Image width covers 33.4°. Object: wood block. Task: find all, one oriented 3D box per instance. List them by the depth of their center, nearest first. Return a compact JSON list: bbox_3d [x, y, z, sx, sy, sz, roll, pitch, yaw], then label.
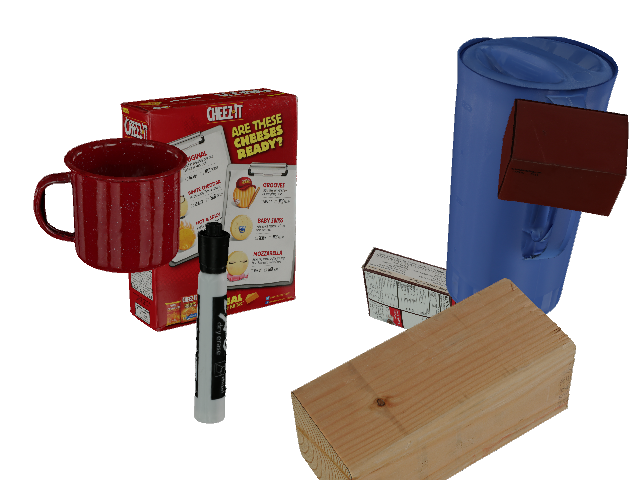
[{"bbox_3d":[0.090,0.126,0.846,0.205,0.090,0.091,-26,48,-18],"label":"wood block"}]

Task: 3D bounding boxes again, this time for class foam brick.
[{"bbox_3d":[0.163,-0.056,0.720,0.078,0.051,0.053,10,-30,4],"label":"foam brick"}]

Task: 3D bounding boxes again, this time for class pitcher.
[{"bbox_3d":[0.178,-0.047,0.938,0.145,0.243,0.149,20,34,27],"label":"pitcher"}]

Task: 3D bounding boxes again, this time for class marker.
[{"bbox_3d":[-0.064,0.049,0.628,0.020,0.121,0.020,3,15,-1],"label":"marker"}]

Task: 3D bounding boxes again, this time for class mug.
[{"bbox_3d":[-0.162,-0.026,0.825,0.117,0.081,0.093,-3,25,-15],"label":"mug"}]

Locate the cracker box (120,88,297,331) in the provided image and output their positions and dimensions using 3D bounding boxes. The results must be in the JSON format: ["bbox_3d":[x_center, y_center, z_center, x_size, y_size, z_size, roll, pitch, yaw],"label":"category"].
[{"bbox_3d":[-0.107,-0.034,1.044,0.163,0.214,0.072,-12,20,-34],"label":"cracker box"}]

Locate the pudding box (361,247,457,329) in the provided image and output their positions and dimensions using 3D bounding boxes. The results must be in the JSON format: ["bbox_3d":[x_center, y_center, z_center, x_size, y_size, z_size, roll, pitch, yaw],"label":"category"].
[{"bbox_3d":[0.106,0.063,1.212,0.114,0.090,0.039,16,51,23],"label":"pudding box"}]
